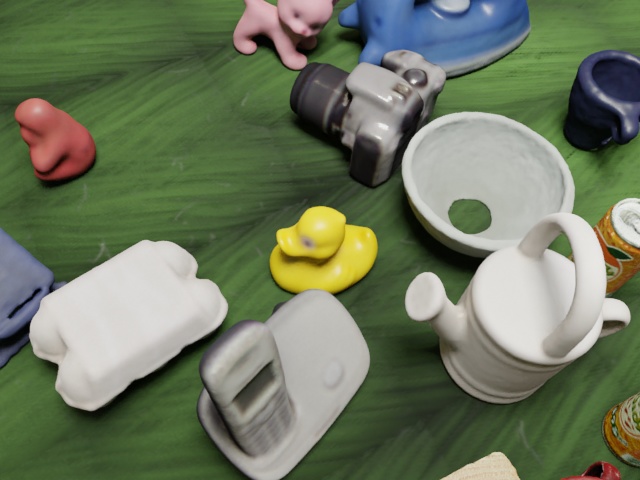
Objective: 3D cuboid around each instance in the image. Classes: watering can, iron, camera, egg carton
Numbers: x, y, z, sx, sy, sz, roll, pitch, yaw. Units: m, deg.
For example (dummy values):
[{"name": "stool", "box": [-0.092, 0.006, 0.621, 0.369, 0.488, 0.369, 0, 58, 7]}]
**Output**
[{"name": "watering can", "box": [0.157, 0.056, 0.447, 0.173, 0.194, 0.100, -17, 62, -14]}, {"name": "iron", "box": [0.159, -0.285, 0.681, 0.258, 0.141, 0.118, -14, 61, -12]}, {"name": "camera", "box": [0.047, -0.155, 0.619, 0.136, 0.101, 0.143, 29, 62, 13]}, {"name": "egg carton", "box": [-0.161, 0.068, 0.488, 0.150, 0.069, 0.107, -35, 67, -22]}]

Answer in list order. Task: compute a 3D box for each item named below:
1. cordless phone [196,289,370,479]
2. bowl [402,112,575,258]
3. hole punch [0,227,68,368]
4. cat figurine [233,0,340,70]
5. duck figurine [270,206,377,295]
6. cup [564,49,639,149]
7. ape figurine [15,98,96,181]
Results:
[{"name": "cordless phone", "box": [-0.024, 0.089, 0.419, 0.094, 0.185, 0.148, 35, 63, 16]}, {"name": "bowl", "box": [0.159, -0.044, 0.577, 0.167, 0.075, 0.167, 2, 59, -3]}, {"name": "hole punch", "box": [-0.287, 0.043, 0.481, 0.101, 0.091, 0.109, 31, 62, 14]}, {"name": "cat figurine", "box": [-0.038, -0.270, 0.671, 0.127, 0.118, 0.067, 18, 60, 7]}, {"name": "duck figurine", "box": [0.005, 0.002, 0.531, 0.104, 0.086, 0.077, -11, 61, -10]}, {"name": "cup", "box": [0.315, -0.135, 0.631, 0.091, 0.095, 0.118, 6, 59, -1]}, {"name": "ape figurine", "box": [-0.270, -0.105, 0.569, 0.076, 0.092, 0.078, 5, 59, -1]}]
